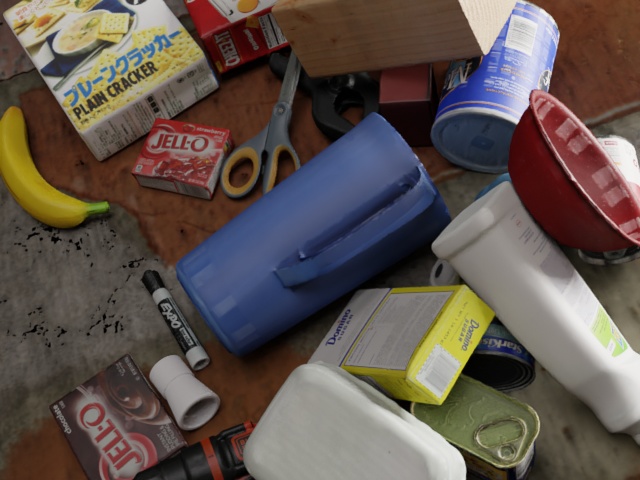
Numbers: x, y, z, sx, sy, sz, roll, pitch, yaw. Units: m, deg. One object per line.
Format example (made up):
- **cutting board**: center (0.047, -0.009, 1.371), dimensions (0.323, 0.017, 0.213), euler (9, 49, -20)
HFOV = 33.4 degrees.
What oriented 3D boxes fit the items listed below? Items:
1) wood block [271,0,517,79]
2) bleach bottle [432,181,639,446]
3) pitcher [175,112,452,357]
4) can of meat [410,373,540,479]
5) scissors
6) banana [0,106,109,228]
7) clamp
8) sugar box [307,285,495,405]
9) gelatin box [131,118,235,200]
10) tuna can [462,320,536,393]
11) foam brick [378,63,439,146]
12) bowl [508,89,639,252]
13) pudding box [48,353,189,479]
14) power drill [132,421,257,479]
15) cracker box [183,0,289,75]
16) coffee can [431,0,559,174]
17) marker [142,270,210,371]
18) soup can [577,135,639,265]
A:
- **wood block**: center (0.070, -0.226, 1.031), dimensions (0.207, 0.090, 0.090), euler (-1, 44, 39)
- **bleach bottle**: center (0.202, 0.073, 0.880), dimensions (0.068, 0.102, 0.251), euler (-38, 91, 33)
- **pitcher**: center (-0.006, 0.001, 0.980), dimensions (0.242, 0.149, 0.145), euler (-35, 60, -4)
- **can of meat**: center (0.131, 0.161, 0.892), dimensions (0.102, 0.084, 0.057), euler (24, 68, 23)
- **scissors**: center (-0.058, -0.123, 1.112), dimensions (0.096, 0.016, 0.202), euler (-7, 71, 16)
- **banana**: center (-0.305, -0.070, 1.146), dimensions (0.069, 0.037, 0.198), euler (-31, 59, -27)
- **clamp**: center (0.030, -0.165, 1.123), dimensions (0.120, 0.039, 0.171), euler (-33, 58, 2)
- **sugar box**: center (0.064, 0.087, 0.909), dimensions (0.048, 0.176, 0.093), euler (41, 71, -16)
- **gelatin box**: center (-0.144, -0.087, 1.121), dimensions (0.089, 0.030, 0.073), euler (12, 64, 18)
- **tuna can**: center (0.143, 0.101, 0.922), dimensions (0.086, 0.086, 0.033), euler (0, 59, 12)
- **foam brick**: center (0.091, -0.136, 1.072), dimensions (0.051, 0.078, 0.053), euler (-3, 60, 12)
- **bowl**: center (0.207, -0.047, 0.894), dimensions (0.055, 0.161, 0.162), euler (-39, 55, 26)
- **pudding box**: center (-0.182, 0.175, 0.978), dimensions (0.090, 0.039, 0.114), euler (-34, 60, -8)
- **power drill**: center (-0.053, 0.244, 0.890), dimensions (0.184, 0.057, 0.188), euler (-21, 60, -9)
- **cracker box**: center (-0.047, -0.293, 1.188), dimensions (0.213, 0.072, 0.164), euler (-24, 52, -1)
- **coffee can**: center (0.173, -0.151, 1.047), dimensions (0.103, 0.103, 0.140), euler (8, 63, 16)
- **marker**: center (-0.142, 0.075, 1.036), dimensions (0.020, 0.020, 0.121), euler (-32, 60, -7)
- **soup can**: center (0.265, -0.037, 0.984), dimensions (0.068, 0.068, 0.102), euler (-6, 59, 8)
